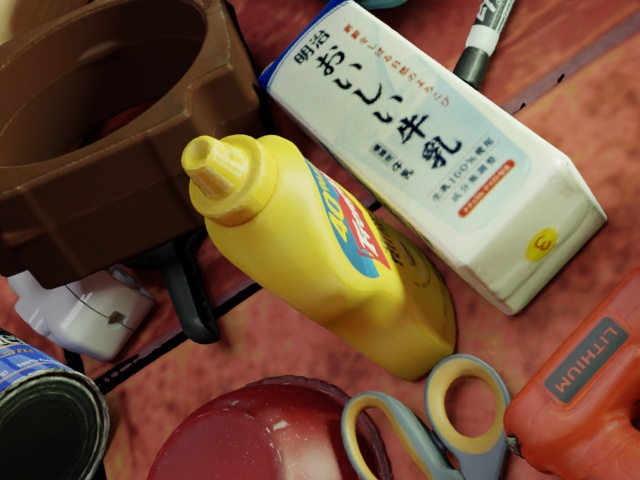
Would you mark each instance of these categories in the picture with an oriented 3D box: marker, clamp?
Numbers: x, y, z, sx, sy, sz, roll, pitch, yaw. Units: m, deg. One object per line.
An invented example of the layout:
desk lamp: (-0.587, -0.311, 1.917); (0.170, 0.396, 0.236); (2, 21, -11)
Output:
marker: (0.105, -0.140, 0.638); (0.020, 0.020, 0.121); (15, 76, 39)
clamp: (-0.084, -0.016, 0.696); (0.120, 0.039, 0.172); (-47, 49, -10)

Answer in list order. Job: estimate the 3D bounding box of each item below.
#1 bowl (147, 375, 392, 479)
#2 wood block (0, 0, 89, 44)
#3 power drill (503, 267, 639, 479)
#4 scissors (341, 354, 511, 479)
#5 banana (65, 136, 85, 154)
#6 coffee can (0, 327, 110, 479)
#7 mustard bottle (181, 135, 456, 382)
bowl: (-0.043, 0.143, 0.573); (0.162, 0.055, 0.162); (-16, 58, 27)
wood block: (-0.266, -0.167, 0.867); (0.091, 0.090, 0.206); (9, 73, 38)
power drill: (0.182, 0.094, 0.438); (0.184, 0.057, 0.188); (-47, 49, 4)
scissors: (0.091, 0.133, 0.508); (0.096, 0.016, 0.202); (-44, 58, -7)
banana: (-0.203, -0.089, 0.820); (0.070, 0.037, 0.197); (-4, 62, 52)
coffee can: (-0.218, 0.107, 0.682); (0.141, 0.102, 0.103); (20, 79, 40)
mustard bottle: (-0.003, 0.000, 0.527); (0.058, 0.191, 0.096); (-35, 52, 15)
